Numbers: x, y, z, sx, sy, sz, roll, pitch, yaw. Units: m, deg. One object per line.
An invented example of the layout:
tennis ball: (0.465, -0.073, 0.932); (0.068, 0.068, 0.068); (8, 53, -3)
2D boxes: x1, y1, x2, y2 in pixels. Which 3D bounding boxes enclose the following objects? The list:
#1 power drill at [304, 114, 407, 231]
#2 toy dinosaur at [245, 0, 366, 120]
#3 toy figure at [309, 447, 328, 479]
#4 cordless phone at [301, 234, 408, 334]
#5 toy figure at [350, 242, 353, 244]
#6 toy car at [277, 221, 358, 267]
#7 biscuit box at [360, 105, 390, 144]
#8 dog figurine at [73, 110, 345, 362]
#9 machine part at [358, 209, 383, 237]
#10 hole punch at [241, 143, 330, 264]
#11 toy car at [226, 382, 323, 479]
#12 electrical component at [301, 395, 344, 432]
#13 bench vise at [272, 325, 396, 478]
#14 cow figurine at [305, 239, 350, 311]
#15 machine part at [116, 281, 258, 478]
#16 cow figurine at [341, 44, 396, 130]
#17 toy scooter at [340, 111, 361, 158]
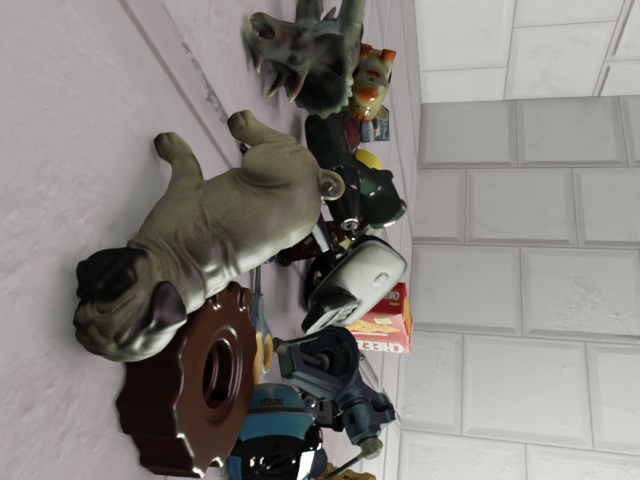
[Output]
power drill: (0.055, -0.084, 0.838); (0.207, 0.086, 0.232); (21, 42, -49)
toy dinosaur: (0.009, -0.286, 0.806); (0.405, 0.131, 0.192); (-57, 159, -73)
toy figure: (-0.028, 0.332, 0.810); (0.064, 0.058, 0.154); (53, -1, 30)
cordless phone: (0.038, 0.061, 0.727); (0.146, 0.089, 0.184); (-46, 171, 13)
toy figure: (0.068, 0.053, 1.118); (0.180, 0.082, 0.089); (-73, 179, -66)
toy car: (-0.002, -0.002, 0.821); (0.202, 0.089, 0.053); (-25, 104, -72)
biscuit box: (0.097, -0.253, 1.120); (0.203, 0.059, 0.062); (-102, -173, -67)
dog figurine: (-0.073, 0.007, 0.403); (0.191, 0.172, 0.121); (-84, 156, -46)
machine part: (0.094, -0.044, 1.213); (0.243, 0.079, 0.079); (26, 66, -73)
hole punch: (-0.041, -0.046, 0.648); (0.142, 0.092, 0.116); (54, 33, -45)
toy car: (-0.055, 0.221, 0.621); (0.103, 0.109, 0.161); (-97, -173, -54)
electrical component: (0.009, 0.261, 0.915); (0.048, 0.075, 0.119); (-49, 142, -69)
bench vise: (0.011, 0.210, 0.795); (0.240, 0.129, 0.224); (38, 33, -44)
cow figurine: (0.011, 0.048, 0.930); (0.098, 0.068, 0.167); (51, 41, -59)
machine part: (-0.109, 0.119, 0.486); (0.179, 0.056, 0.179); (2, 90, -75)
cow figurine: (0.083, -0.267, 0.922); (0.195, 0.086, 0.127); (-74, 175, -67)
toy scooter: (0.037, -0.213, 0.983); (0.184, 0.075, 0.135); (-57, 145, -69)
